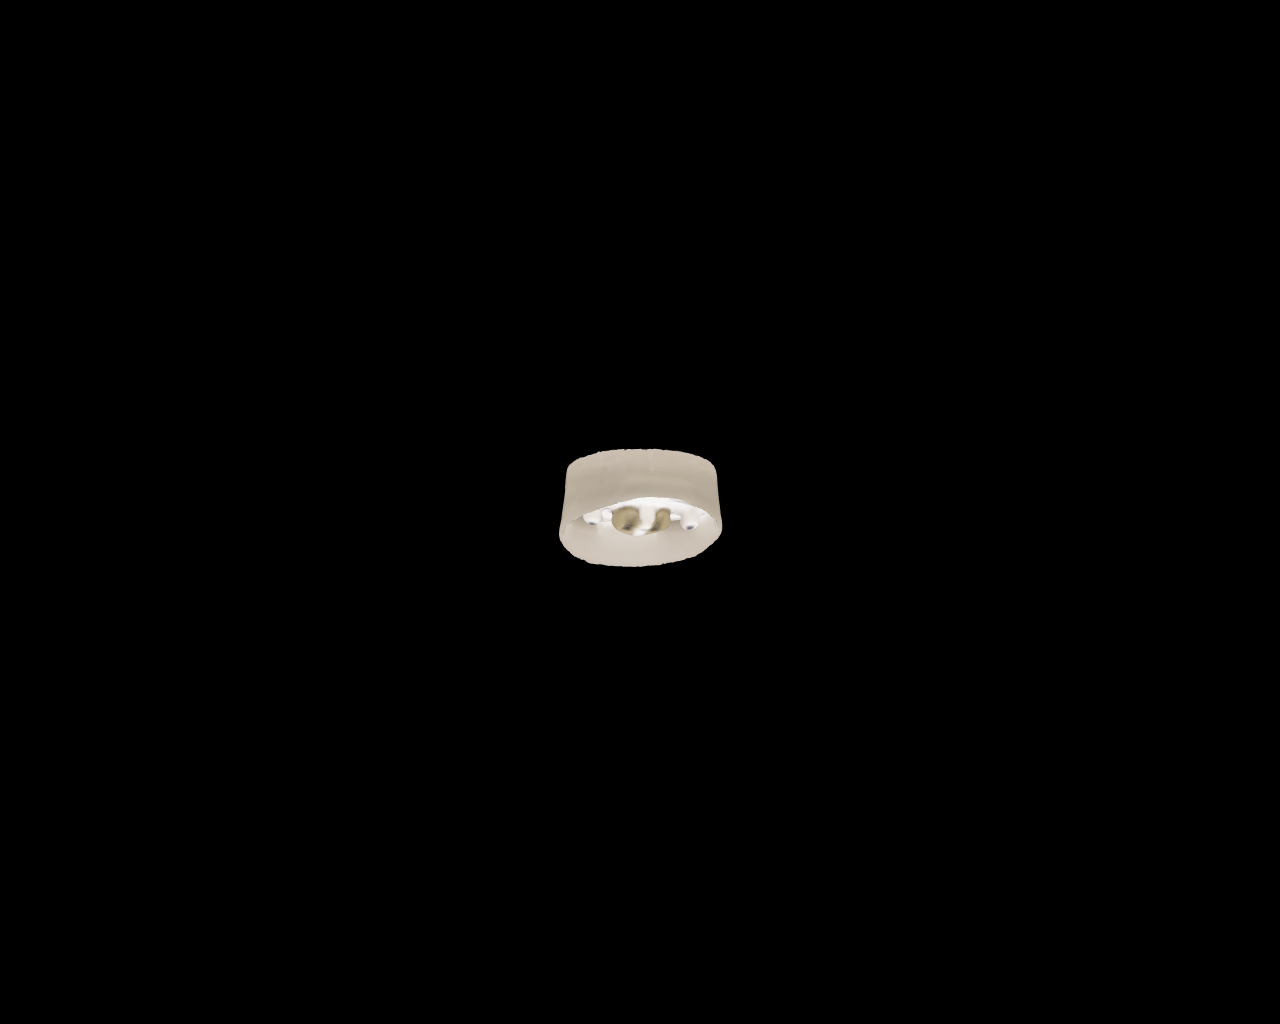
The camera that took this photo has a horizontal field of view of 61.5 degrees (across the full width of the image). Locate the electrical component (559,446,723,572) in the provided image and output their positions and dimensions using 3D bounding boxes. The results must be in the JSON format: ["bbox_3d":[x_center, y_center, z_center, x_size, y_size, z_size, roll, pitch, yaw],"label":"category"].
[{"bbox_3d":[0.001,-0.003,0.650,0.099,0.064,0.099,0,-12,0],"label":"electrical component"}]
